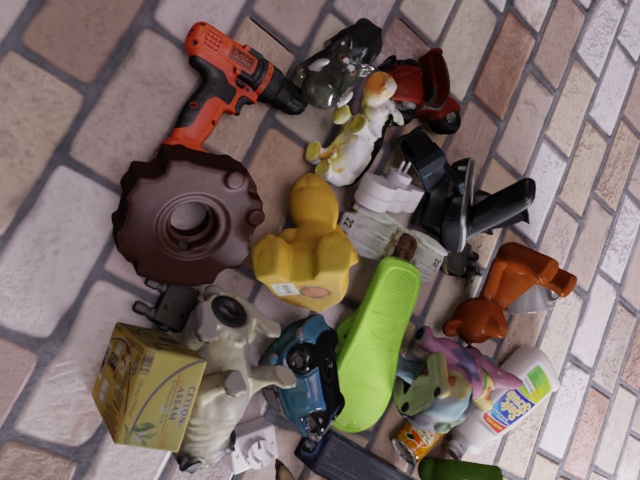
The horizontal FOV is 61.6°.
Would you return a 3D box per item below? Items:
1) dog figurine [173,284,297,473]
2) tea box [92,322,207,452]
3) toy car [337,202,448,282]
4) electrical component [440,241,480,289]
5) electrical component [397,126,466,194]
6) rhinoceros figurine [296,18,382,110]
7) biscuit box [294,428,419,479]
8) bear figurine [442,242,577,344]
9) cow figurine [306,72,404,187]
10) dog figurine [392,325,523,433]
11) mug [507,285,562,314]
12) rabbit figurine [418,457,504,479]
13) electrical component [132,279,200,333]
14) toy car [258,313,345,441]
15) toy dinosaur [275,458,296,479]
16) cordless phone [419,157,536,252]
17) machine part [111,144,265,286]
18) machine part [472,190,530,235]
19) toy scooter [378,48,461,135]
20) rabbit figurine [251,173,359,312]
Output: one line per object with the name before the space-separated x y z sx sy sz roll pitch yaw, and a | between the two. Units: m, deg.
dog figurine | -0.141 0.172 0.665 0.121 0.190 0.172 16 39 -37
tea box | -0.194 0.154 0.592 0.068 0.170 0.098 21 83 -30
toy car | 0.110 0.006 0.825 0.201 0.056 0.073 25 94 -29
electrical component | 0.231 0.033 0.912 0.102 0.045 0.078 37 75 -27
electrical component | 0.171 -0.109 0.820 0.048 0.119 0.074 -31 151 8
rhinoceros figurine | 0.031 -0.234 0.732 0.073 0.112 0.190 53 46 -22
biscuit box | 0.058 0.345 0.811 0.202 0.059 0.063 39 74 -26
bear figurine | 0.305 0.104 0.890 0.120 0.132 0.196 31 91 -40
cow figurine | 0.063 -0.149 0.760 0.098 0.068 0.167 21 116 -45
dog figurine | 0.225 0.232 0.843 0.219 0.192 0.108 26 118 -22
mug | 0.381 0.075 0.973 0.081 0.109 0.107 -10 84 -31
rabbit figurine | 0.211 0.439 0.847 0.159 0.121 0.170 19 58 -20
electrical component | -0.184 0.084 0.674 0.094 0.021 0.063 33 61 -29
toy car | -0.030 0.184 0.730 0.109 0.103 0.161 -19 102 -67
toy dinosaur | 0.094 0.444 0.751 0.471 0.199 0.105 47 76 -15
cordless phone | 0.251 -0.075 0.826 0.088 0.184 0.146 31 56 -20
machine part | -0.155 -0.025 0.637 0.179 0.056 0.179 -12 124 -18
machine part | 0.319 -0.051 0.967 0.139 0.039 0.084 -3 88 -29
toy scooter | 0.152 -0.241 0.840 0.184 0.075 0.135 1 91 -33
rabbit figurine | -0.001 -0.002 0.711 0.162 0.122 0.173 47 36 -56
